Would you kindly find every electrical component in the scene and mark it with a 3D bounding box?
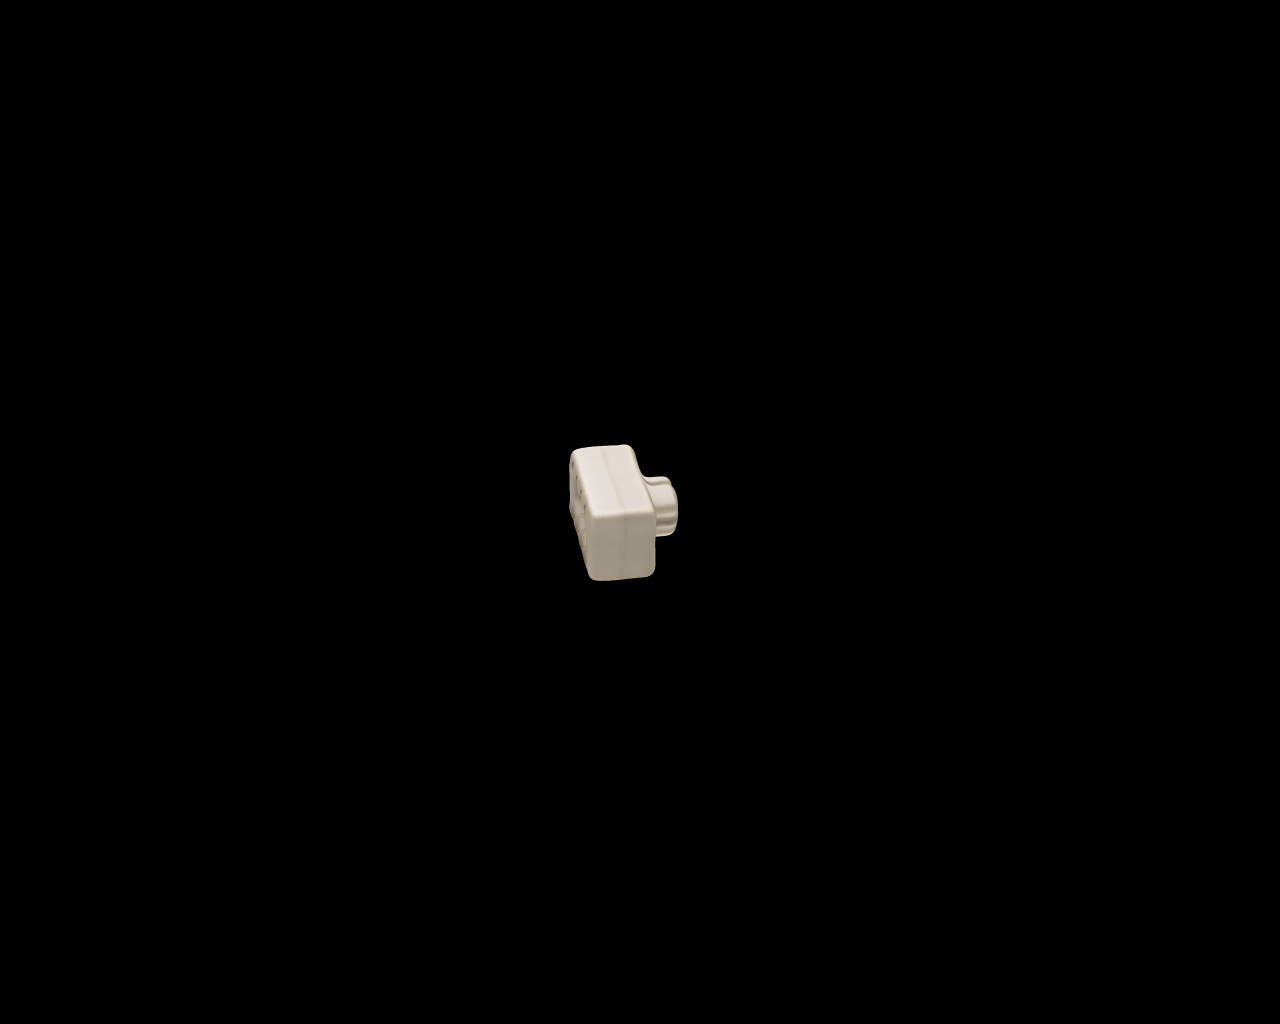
[{"bbox_3d":[0.001,-0.003,0.650,0.076,0.047,0.083,-6,33,-9],"label":"electrical component"}]
